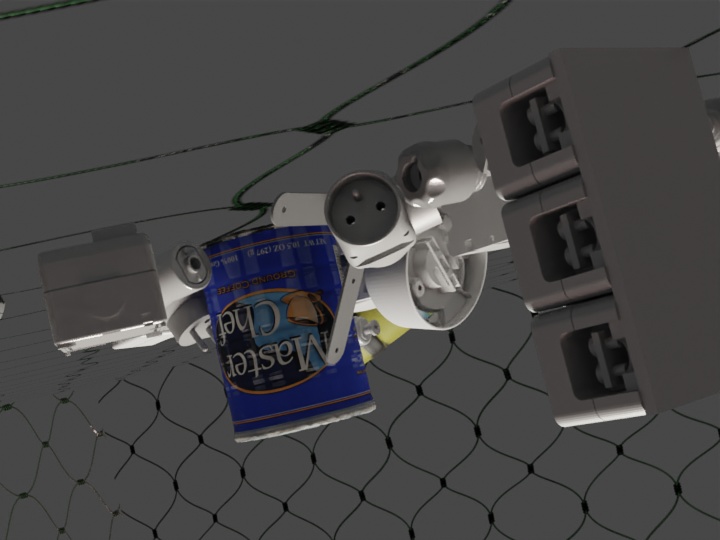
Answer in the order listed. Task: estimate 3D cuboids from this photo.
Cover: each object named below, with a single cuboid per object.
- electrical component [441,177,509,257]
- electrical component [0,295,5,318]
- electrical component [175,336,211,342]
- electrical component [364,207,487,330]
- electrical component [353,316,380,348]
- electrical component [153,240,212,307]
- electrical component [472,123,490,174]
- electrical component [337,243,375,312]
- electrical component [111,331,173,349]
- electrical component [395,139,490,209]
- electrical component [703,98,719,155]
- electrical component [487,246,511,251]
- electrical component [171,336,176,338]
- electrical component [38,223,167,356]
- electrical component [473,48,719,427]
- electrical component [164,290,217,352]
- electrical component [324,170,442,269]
[{"bbox_3d":[0.103,-0.044,0.720,0.056,0.050,0.089,-10,174,-37],"label":"electrical component"},{"bbox_3d":[-0.218,0.015,0.571,0.043,0.043,0.081,-13,176,-6],"label":"electrical component"},{"bbox_3d":[-0.133,0.030,0.929,0.059,0.053,0.095,-12,175,-17],"label":"electrical component"},{"bbox_3d":[0.052,-0.004,0.799,0.099,0.099,0.064,-9,180,-41],"label":"electrical component"},{"bbox_3d":[-0.020,0.053,0.841,0.078,0.040,0.040,-16,174,32],"label":"electrical component"},{"bbox_3d":[-0.132,0.005,0.728,0.065,0.044,0.044,-23,171,37],"label":"electrical component"},{"bbox_3d":[0.084,-0.062,0.530,0.046,0.040,0.040,-2,170,-37],"label":"electrical component"},{"bbox_3d":[0.000,0.000,0.904,0.105,0.060,0.186,-15,175,28],"label":"electrical component"},{"bbox_3d":[-0.198,0.038,0.892,0.076,0.047,0.083,-5,172,-29],"label":"electrical component"},{"bbox_3d":[0.050,-0.053,0.570,0.061,0.035,0.035,-12,176,-37],"label":"electrical component"},{"bbox_3d":[0.210,-0.081,0.634,0.040,0.040,0.078,-16,175,28],"label":"electrical component"},{"bbox_3d":[0.169,-0.030,0.925,0.138,0.073,0.052,-11,175,-27],"label":"electrical component"},{"bbox_3d":[-0.159,0.039,1.031,0.055,0.045,0.045,-14,175,10],"label":"electrical component"},{"bbox_3d":[-0.150,0.012,0.627,0.062,0.061,0.096,-12,175,-13],"label":"electrical component"},{"bbox_3d":[0.113,-0.015,0.471,0.089,0.150,0.062,-9,173,-38],"label":"electrical component"},{"bbox_3d":[-0.131,0.030,0.804,0.043,0.079,0.077,-48,159,24],"label":"electrical component"},{"bbox_3d":[0.023,-0.036,0.632,0.079,0.043,0.077,-25,169,3],"label":"electrical component"}]
